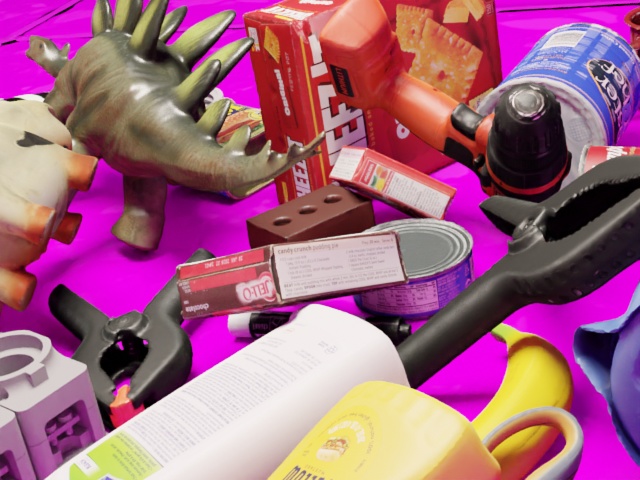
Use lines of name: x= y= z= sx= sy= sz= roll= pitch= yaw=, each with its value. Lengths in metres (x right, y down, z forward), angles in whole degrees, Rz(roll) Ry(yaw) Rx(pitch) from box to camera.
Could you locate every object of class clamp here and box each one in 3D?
clamp: x=-0.112 y=0.060 z=0.684 sx=0.120 sy=0.039 sz=0.171 roll=-24 pitch=33 yaw=-4
clamp: x=0.125 y=-0.001 z=0.588 sx=0.210 sy=0.036 sz=0.164 roll=-35 pitch=16 yaw=47

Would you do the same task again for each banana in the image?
banana: x=0.084 y=0.101 z=0.548 sx=0.070 sy=0.037 sz=0.197 roll=-12 pitch=18 yaw=39

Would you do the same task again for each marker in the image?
marker: x=0.000 y=0.056 z=0.680 sx=0.121 sy=0.020 sz=0.020 roll=1 pitch=28 yaw=21

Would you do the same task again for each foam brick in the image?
foam brick: x=-0.005 y=0.001 z=0.754 sx=0.078 sy=0.051 sz=0.053 roll=-25 pitch=30 yaw=-29

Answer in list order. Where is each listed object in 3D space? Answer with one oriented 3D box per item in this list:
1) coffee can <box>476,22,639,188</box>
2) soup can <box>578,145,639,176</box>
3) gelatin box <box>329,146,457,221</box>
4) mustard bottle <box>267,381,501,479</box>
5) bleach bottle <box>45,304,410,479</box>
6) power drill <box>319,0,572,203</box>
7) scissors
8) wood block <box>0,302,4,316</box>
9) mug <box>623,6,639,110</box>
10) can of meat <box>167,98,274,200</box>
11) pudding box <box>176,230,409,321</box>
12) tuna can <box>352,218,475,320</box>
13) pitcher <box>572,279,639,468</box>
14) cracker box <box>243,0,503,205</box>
coffee can: x=0.189 y=-0.100 z=0.836 sx=0.103 sy=0.103 sz=0.140 roll=5 pitch=30 yaw=27
soup can: x=0.229 y=-0.029 z=0.719 sx=0.102 sy=0.068 sz=0.068 roll=4 pitch=29 yaw=23
gelatin box: x=0.051 y=-0.041 z=0.780 sx=0.073 sy=0.030 sz=0.089 roll=24 pitch=1 yaw=-12
mustard bottle: x=-0.017 y=0.142 z=0.438 sx=0.191 sy=0.058 sz=0.096 roll=-43 pitch=22 yaw=-22
bleach bottle: x=-0.078 y=0.118 z=0.532 sx=0.250 sy=0.068 sz=0.103 roll=-27 pitch=18 yaw=-23
power drill: x=0.086 y=-0.090 z=0.721 sx=0.188 sy=0.184 sz=0.057 roll=41 pitch=81 yaw=20
scissors: x=0.067 y=0.155 z=0.455 sx=0.096 sy=0.016 sz=0.201 roll=31 pitch=59 yaw=23
wood block: x=-0.284 y=0.011 z=0.784 sx=0.090 sy=0.091 sz=0.206 roll=-10 pitch=26 yaw=-4
mug: x=0.304 y=-0.155 z=0.929 sx=0.117 sy=0.081 sz=0.093 roll=-21 pitch=28 yaw=-22
can of meat: x=-0.077 y=-0.079 z=0.937 sx=0.084 sy=0.057 sz=0.101 roll=18 pitch=38 yaw=38
pudding box: x=-0.017 y=0.022 z=0.649 sx=0.113 sy=0.039 sz=0.090 roll=-9 pitch=-2 yaw=-45
tuna can: x=0.061 y=0.019 z=0.717 sx=0.086 sy=0.034 sz=0.086 roll=-8 pitch=26 yaw=4
pitcher: x=0.242 y=0.025 z=0.550 sx=0.145 sy=0.149 sz=0.242 roll=-40 pitch=4 yaw=34
cracker box: x=0.055 y=-0.132 z=0.875 sx=0.213 sy=0.164 sz=0.072 roll=-26 pitch=29 yaw=-30
